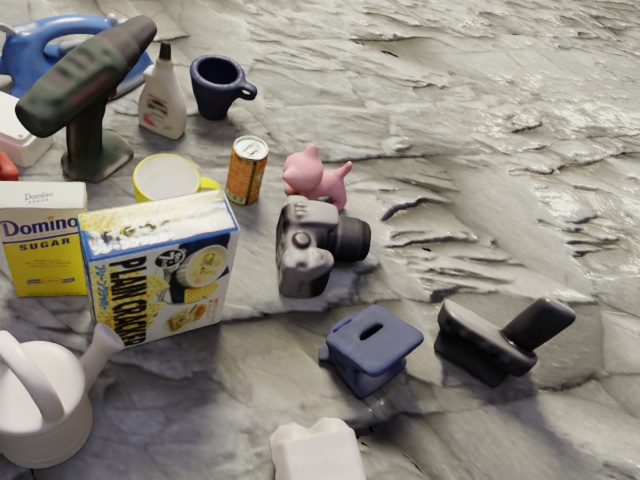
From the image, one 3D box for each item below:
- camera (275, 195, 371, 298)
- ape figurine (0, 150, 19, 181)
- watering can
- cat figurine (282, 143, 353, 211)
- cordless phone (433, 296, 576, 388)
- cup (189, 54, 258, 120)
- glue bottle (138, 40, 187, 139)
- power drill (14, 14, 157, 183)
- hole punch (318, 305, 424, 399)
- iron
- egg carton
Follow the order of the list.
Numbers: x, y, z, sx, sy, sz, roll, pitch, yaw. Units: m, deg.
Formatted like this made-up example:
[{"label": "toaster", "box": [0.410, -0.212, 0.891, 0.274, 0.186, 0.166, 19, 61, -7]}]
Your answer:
[{"label": "camera", "box": [0.008, 0.003, 0.843, 0.137, 0.101, 0.143, 6, 53, -13]}, {"label": "ape figurine", "box": [-0.454, -0.100, 0.779, 0.078, 0.092, 0.076, 6, 53, -13]}, {"label": "watering can", "box": [-0.285, 0.149, 0.581, 0.101, 0.194, 0.173, 26, 51, 3]}, {"label": "cat figurine", "box": [-0.008, -0.101, 0.905, 0.128, 0.117, 0.067, -6, 56, -21]}, {"label": "cordless phone", "box": [0.249, 0.110, 0.786, 0.147, 0.185, 0.094, 28, 51, 5]}, {"label": "cup", "box": [-0.166, -0.248, 0.979, 0.118, 0.095, 0.092, 22, 51, -1]}, {"label": "glue bottle", "box": [-0.245, -0.238, 0.896, 0.078, 0.173, 0.037, 21, 51, -1]}, {"label": "power drill", "box": [-0.318, -0.192, 0.815, 0.075, 0.208, 0.230, 32, 52, 8]}, {"label": "hole punch", "box": [0.067, 0.139, 0.766, 0.109, 0.091, 0.101, -29, 67, -33]}, {"label": "iron", "box": [-0.385, -0.307, 0.923, 0.259, 0.141, 0.118, -26, 65, -31]}, {"label": "egg carton", "box": [0.002, 0.281, 0.654, 0.107, 0.069, 0.150, -4, 56, -20]}]
